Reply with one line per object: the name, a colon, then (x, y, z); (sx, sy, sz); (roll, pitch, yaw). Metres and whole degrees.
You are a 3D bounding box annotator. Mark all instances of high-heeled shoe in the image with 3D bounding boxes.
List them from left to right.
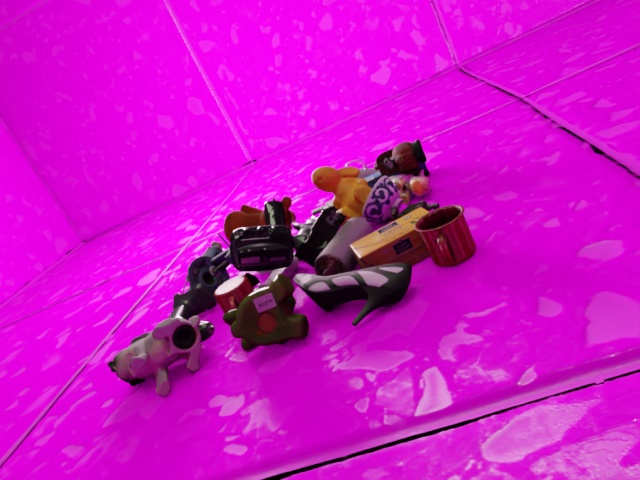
high-heeled shoe: (0.052, 0.067, 0.986); (0.145, 0.086, 0.249); (-48, 38, -11)

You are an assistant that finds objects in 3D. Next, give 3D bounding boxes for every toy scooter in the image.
toy scooter: (0.202, -0.207, 1.385); (0.135, 0.075, 0.184); (-19, 8, 10)

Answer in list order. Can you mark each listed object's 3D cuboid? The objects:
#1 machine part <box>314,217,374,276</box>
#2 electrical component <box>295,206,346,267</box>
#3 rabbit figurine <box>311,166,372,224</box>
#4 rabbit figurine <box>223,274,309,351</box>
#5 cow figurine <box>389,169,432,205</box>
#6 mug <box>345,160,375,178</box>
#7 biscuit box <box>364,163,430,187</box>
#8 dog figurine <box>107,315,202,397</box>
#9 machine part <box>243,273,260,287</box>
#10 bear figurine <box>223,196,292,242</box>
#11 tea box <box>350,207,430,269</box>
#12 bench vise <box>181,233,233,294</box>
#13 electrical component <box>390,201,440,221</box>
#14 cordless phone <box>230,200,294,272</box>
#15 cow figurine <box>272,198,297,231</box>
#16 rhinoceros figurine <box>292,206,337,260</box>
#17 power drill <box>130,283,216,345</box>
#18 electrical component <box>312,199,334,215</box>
machine part: (0.055, 0.022, 1.149); (0.079, 0.079, 0.243); (-16, 21, 33)
electrical component: (-0.003, -0.004, 1.240); (0.115, 0.058, 0.134); (-55, 0, -23)
rabbit figurine: (0.062, -0.137, 1.390); (0.121, 0.173, 0.162); (-58, -1, 34)
rabbit figurine: (-0.094, 0.146, 1.015); (0.159, 0.121, 0.170); (-33, -1, 7)
cow figurine: (0.229, -0.137, 1.366); (0.098, 0.068, 0.167); (-31, 18, -31)
mug: (0.122, -0.185, 1.595); (0.107, 0.109, 0.081); (-15, 10, -6)
biscuit box: (0.200, -0.171, 1.500); (0.203, 0.062, 0.059); (-26, 18, 7)
dog figurine: (-0.333, 0.218, 1.091); (0.172, 0.121, 0.191); (-37, 19, -30)
machine part: (-0.185, 0.110, 1.271); (0.084, 0.039, 0.139); (-32, -2, -26)
bear figurine: (-0.146, -0.039, 1.392); (0.196, 0.120, 0.131); (-9, -22, 20)
tea box: (0.153, 0.009, 1.055); (0.170, 0.068, 0.098); (-29, 18, -2)
bench vise: (-0.263, 0.068, 1.374); (0.240, 0.129, 0.224); (-35, 17, 41)
electrical component: (0.209, -0.065, 1.218); (0.102, 0.045, 0.078); (-5, 30, 50)
cordless phone: (-0.139, -0.021, 1.256); (0.147, 0.088, 0.184); (-5, 55, -8)
cow figurine: (-0.152, -0.035, 1.524); (0.195, 0.127, 0.085); (-22, 21, 23)
rhinoceros figurine: (-0.016, -0.024, 1.382); (0.112, 0.073, 0.190); (-15, 22, 38)
power drill: (-0.306, 0.188, 1.222); (0.232, 0.085, 0.207); (-24, 25, 19)
electrical component: (0.040, -0.084, 1.510); (0.119, 0.047, 0.075); (-27, 17, 3)
